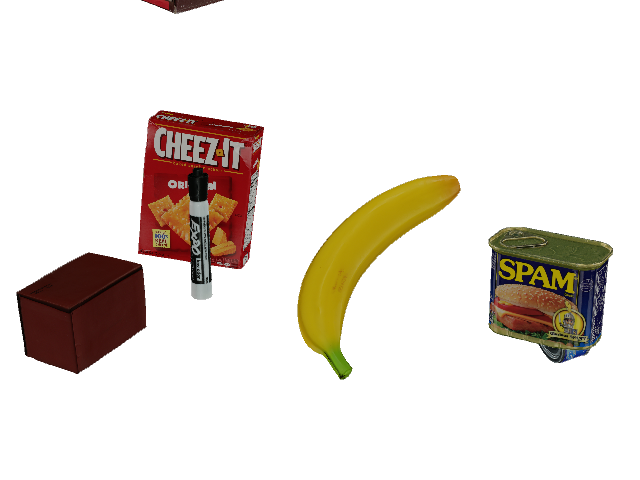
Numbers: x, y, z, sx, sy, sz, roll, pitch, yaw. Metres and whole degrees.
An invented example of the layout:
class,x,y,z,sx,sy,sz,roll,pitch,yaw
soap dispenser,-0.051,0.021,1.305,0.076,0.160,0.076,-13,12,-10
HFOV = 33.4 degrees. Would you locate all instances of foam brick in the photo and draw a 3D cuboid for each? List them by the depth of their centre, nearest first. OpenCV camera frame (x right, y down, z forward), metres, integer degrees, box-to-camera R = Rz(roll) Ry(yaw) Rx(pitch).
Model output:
class,x,y,z,sx,sy,sz,roll,pitch,yaw
foam brick,-0.169,0.049,0.762,0.053,0.051,0.078,13,29,29

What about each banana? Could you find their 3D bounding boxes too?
class,x,y,z,sx,sy,sz,roll,pitch,yaw
banana,0.035,0.015,0.804,0.069,0.197,0.037,29,-28,8

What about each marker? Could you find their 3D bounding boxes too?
class,x,y,z,sx,sy,sz,roll,pitch,yaw
marker,-0.108,-0.006,0.958,0.020,0.121,0.020,0,19,0

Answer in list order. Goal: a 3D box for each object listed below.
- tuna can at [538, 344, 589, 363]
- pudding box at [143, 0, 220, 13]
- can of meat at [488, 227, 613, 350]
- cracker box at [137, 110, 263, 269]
class,x,y,z,sx,sy,sz,roll,pitch,yaw
tuna can,0.259,0.090,1.165,0.033,0.086,0.086,-17,3,-10
pudding box,-0.114,-0.216,0.836,0.090,0.039,0.113,25,30,22
can of meat,0.196,0.042,0.923,0.102,0.084,0.057,12,25,30
cracker box,-0.181,-0.074,1.600,0.164,0.214,0.072,10,20,6
